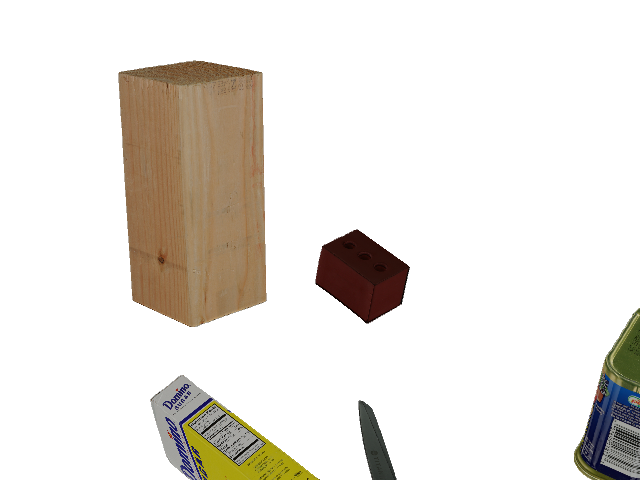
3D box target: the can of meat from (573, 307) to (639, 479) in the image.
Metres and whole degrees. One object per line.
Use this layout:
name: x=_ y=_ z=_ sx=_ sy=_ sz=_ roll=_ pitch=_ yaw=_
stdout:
can of meat: x=0.212 y=0.101 z=0.699 sx=0.057 sy=0.084 sz=0.101 roll=21 pitch=36 yaw=23

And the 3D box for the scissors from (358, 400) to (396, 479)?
scissors: x=0.060 y=0.160 z=0.598 sx=0.096 sy=0.016 sz=0.201 roll=7 pitch=31 yaw=3

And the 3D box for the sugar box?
sugar box: x=-0.069 y=0.197 z=0.909 sx=0.176 sy=0.093 sz=0.048 roll=27 pitch=51 yaw=33

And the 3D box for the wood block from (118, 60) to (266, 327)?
wood block: x=-0.109 y=-0.044 z=0.922 sx=0.091 sy=0.206 sz=0.090 roll=18 pitch=26 yaw=42

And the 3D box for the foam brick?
foam brick: x=0.042 y=0.035 z=1.066 sx=0.052 sy=0.051 sz=0.078 roll=-26 pitch=48 yaw=-36
